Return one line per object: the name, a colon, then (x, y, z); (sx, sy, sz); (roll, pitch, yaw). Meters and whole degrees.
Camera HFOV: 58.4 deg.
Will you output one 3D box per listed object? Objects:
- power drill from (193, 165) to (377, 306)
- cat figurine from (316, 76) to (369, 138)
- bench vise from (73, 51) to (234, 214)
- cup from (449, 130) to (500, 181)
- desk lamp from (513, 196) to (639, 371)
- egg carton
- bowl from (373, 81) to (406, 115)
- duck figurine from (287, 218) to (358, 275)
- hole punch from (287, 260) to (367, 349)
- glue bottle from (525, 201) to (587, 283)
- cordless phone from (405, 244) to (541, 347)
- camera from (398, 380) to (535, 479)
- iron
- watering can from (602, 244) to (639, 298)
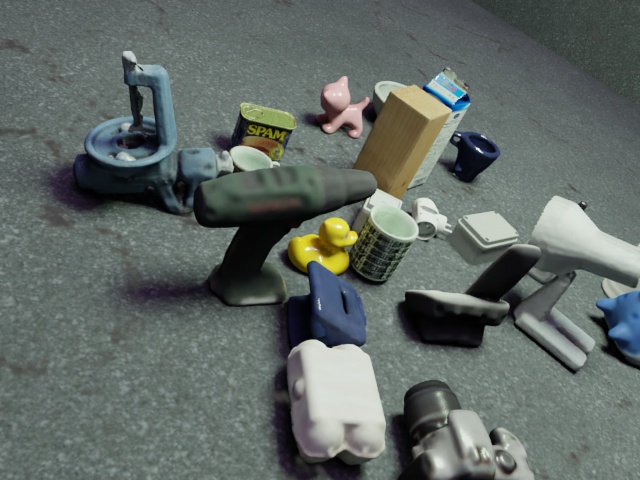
power drill: (-0.058, -0.011, 0.738); (0.230, 0.208, 0.075); (0, 44, -31)
cat figurine: (0.047, -0.285, 1.207); (0.128, 0.117, 0.067); (1, 43, -30)
bench vise: (-0.222, -0.150, 0.796); (0.208, 0.219, 0.121); (-4, 46, -35)
cup: (0.326, -0.185, 1.275); (0.118, 0.095, 0.092); (26, 37, 0)
desk lamp: (0.406, 0.062, 0.928); (0.203, 0.213, 0.118); (41, 39, 19)
egg carton: (0.015, 0.185, 0.663); (0.107, 0.069, 0.150); (10, 40, -21)
bowl: (0.190, -0.300, 1.348); (0.168, 0.074, 0.167); (17, 38, -13)
duck figurine: (0.008, 0.003, 0.864); (0.105, 0.086, 0.077); (7, 41, -25)
hole punch: (0.017, 0.091, 0.759); (0.101, 0.091, 0.108); (12, 39, -18)
glue bottle: (0.436, -0.002, 1.057); (0.078, 0.173, 0.037); (39, 39, 17)
cordless phone: (0.223, 0.064, 0.838); (0.148, 0.185, 0.094); (6, 41, -26)
camera: (0.162, 0.232, 0.669); (0.143, 0.100, 0.136); (10, 40, -21)
iron: (0.633, 0.157, 1.011); (0.258, 0.141, 0.118); (20, 37, -9)
watering can: (0.651, 0.054, 1.102); (0.101, 0.194, 0.172); (15, 38, -15)
